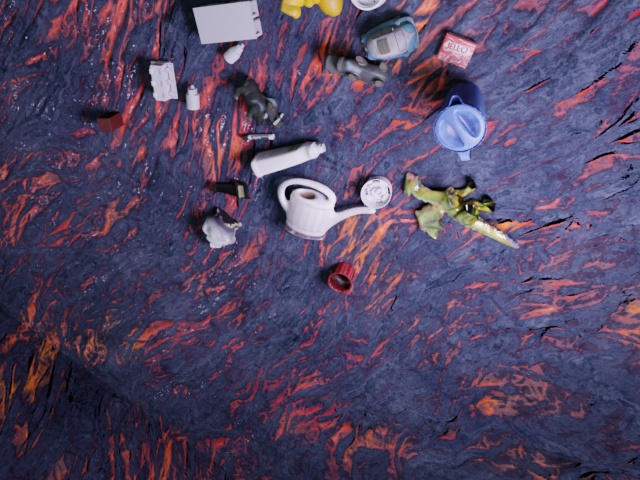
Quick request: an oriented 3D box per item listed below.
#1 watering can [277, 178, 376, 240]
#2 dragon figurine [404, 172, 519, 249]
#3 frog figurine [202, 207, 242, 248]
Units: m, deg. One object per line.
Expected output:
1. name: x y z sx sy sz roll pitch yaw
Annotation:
1. watering can: 0.005 -0.090 1.798 0.348 0.106 0.219 21 127 7
2. dragon figurine: 0.432 -0.075 1.685 0.408 0.124 0.239 46 142 -10
3. frog figurine: -0.391 -0.024 1.974 0.136 0.125 0.157 27 116 -24
